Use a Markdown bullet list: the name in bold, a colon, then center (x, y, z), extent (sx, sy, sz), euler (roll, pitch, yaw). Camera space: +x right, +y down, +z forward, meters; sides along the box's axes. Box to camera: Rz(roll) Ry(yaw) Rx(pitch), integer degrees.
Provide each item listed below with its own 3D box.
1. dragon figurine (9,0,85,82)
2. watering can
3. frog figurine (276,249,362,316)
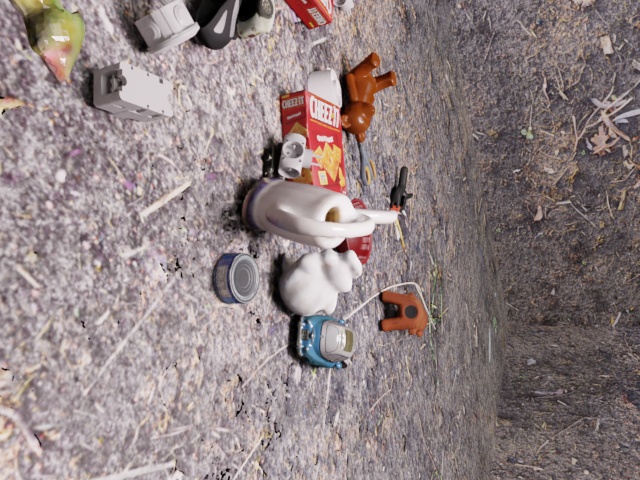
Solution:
- **dragon figurine**: center (-0.356, -0.333, 0.466), extent (0.408, 0.121, 0.245), euler (59, 12, -9)
- **watering can**: center (0.003, -0.048, 0.951), extent (0.349, 0.225, 0.103), euler (-12, 115, -63)
- **frog figurine**: center (0.003, 0.082, 0.982), extent (0.125, 0.159, 0.135), euler (-50, 129, -52)
